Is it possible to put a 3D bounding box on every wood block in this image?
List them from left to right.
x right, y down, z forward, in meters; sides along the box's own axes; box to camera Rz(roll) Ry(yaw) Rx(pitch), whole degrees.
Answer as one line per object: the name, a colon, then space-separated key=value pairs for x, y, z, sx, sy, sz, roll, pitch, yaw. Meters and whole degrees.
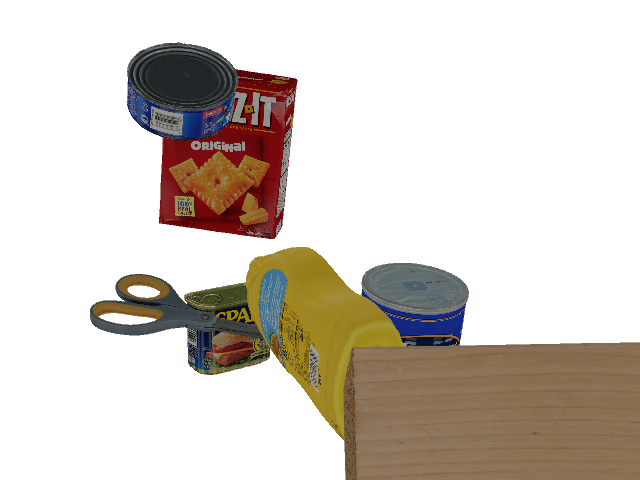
wood block: x=0.117 y=0.106 z=0.544 sx=0.206 sy=0.091 sz=0.090 roll=-1 pitch=-22 yaw=-2

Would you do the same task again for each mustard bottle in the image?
mustard bottle: x=-0.008 y=0.059 z=0.786 sx=0.058 sy=0.096 sz=0.192 roll=-13 pitch=29 yaw=-23

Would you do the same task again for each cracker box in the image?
cracker box: x=-0.126 y=-0.118 z=1.427 sx=0.164 sy=0.214 sz=0.072 roll=9 pitch=22 yaw=6

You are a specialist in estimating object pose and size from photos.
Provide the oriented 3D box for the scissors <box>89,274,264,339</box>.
scissors: x=-0.117 y=0.066 z=1.021 sx=0.201 sy=0.016 sz=0.096 roll=2 pitch=33 yaw=-6

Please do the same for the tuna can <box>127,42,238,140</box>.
tuna can: x=-0.109 y=-0.117 z=0.837 sx=0.086 sy=0.034 sz=0.086 roll=6 pitch=44 yaw=-6

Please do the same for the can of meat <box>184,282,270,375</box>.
can of meat: x=-0.105 y=0.101 z=1.228 sx=0.101 sy=0.084 sz=0.058 roll=-9 pitch=18 yaw=-35

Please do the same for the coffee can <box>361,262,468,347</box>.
coffee can: x=0.085 y=0.106 z=1.045 sx=0.103 sy=0.140 sz=0.103 roll=5 pitch=22 yaw=-2
